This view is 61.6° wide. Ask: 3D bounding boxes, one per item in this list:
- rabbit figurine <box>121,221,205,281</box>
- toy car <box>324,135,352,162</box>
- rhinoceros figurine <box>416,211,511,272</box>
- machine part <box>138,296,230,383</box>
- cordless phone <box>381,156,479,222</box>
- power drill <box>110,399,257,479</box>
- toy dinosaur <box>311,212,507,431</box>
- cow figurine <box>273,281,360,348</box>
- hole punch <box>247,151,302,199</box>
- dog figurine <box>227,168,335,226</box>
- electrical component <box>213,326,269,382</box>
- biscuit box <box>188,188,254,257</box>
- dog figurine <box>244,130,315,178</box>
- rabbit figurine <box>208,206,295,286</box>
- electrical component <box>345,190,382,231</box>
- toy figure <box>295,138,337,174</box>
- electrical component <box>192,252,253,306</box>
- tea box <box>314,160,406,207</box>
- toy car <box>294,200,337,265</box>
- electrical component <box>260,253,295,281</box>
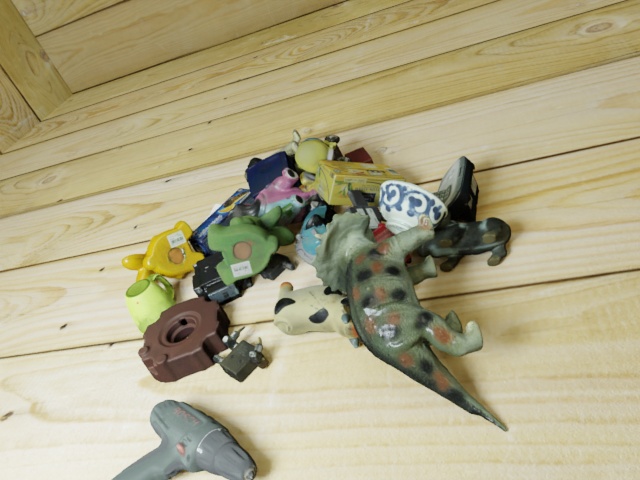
[{"bbox_3d":[-0.358,0.047,1.227,0.162,0.121,0.173,-36,15,-25],"label":"rabbit figurine"},{"bbox_3d":[0.036,-0.184,1.300,0.053,0.089,0.202,-8,35,-8],"label":"toy car"},{"bbox_3d":[0.238,-0.007,0.954,0.191,0.073,0.112,-4,40,27],"label":"rhinoceros figurine"},{"bbox_3d":[-0.254,0.182,1.016,0.179,0.056,0.179,-16,34,11],"label":"machine part"},{"bbox_3d":[0.216,-0.086,1.071,0.184,0.088,0.147,-9,37,28],"label":"cordless phone"},{"bbox_3d":[-0.222,0.334,0.768,0.207,0.085,0.232,-43,36,-20],"label":"power drill"},{"bbox_3d":[0.104,0.096,0.782,0.192,0.131,0.405,-16,51,-1],"label":"toy dinosaur"},{"bbox_3d":[0.012,0.122,0.910,0.195,0.085,0.127,-7,32,20],"label":"cow figurine"},{"bbox_3d":[-0.113,-0.147,1.262,0.142,0.092,0.116,-26,71,12],"label":"hole punch"},{"bbox_3d":[-0.098,-0.059,1.207,0.219,0.191,0.108,-33,63,33],"label":"dog figurine"},{"bbox_3d":[-0.136,0.197,0.931,0.078,0.045,0.102,-39,36,-23],"label":"electrical component"},{"bbox_3d":[-0.225,-0.043,1.298,0.059,0.062,0.203,8,45,40],"label":"biscuit box"},{"bbox_3d":[-0.106,-0.168,1.383,0.190,0.121,0.172,-31,28,16],"label":"dog figurine"},{"bbox_3d":[-0.140,-0.012,1.066,0.159,0.121,0.170,-23,21,3],"label":"rabbit figurine"},{"bbox_3d":[0.080,-0.041,1.059,0.075,0.047,0.119,-7,52,-31],"label":"electrical component"},{"bbox_3d":[-0.016,-0.191,1.220,0.089,0.082,0.180,1,17,-7],"label":"toy figure"},{"bbox_3d":[-0.205,0.079,1.125,0.115,0.058,0.134,-27,33,-1],"label":"electrical component"},{"bbox_3d":[0.084,-0.119,1.139,0.169,0.068,0.098,1,26,-22],"label":"tea box"},{"bbox_3d":[-0.002,-0.003,1.077,0.103,0.109,0.162,-41,21,19],"label":"toy car"},{"bbox_3d":[-0.096,0.057,1.119,0.094,0.021,0.063,15,51,42],"label":"electrical component"}]
